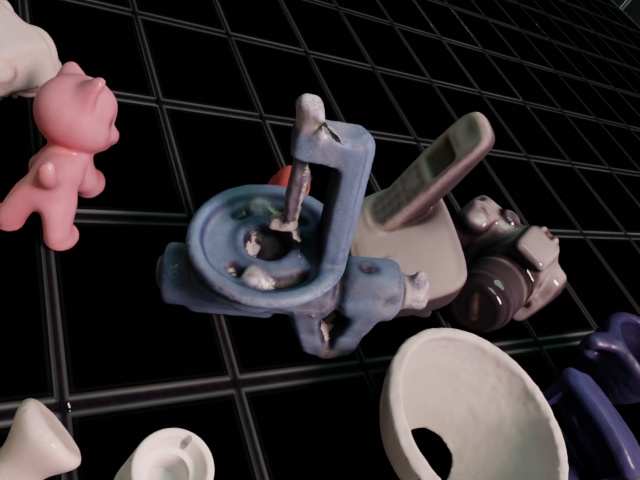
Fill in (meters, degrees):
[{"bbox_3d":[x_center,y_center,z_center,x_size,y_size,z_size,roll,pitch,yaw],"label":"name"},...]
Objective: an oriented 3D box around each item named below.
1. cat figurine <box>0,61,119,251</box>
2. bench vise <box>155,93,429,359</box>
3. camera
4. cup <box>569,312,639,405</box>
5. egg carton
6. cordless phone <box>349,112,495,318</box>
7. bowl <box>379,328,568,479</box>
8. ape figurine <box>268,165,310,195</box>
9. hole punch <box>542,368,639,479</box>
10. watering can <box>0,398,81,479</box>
[{"bbox_3d":[-0.197,-0.076,0.446,0.067,0.117,0.127,20,43,-17],"label":"cat figurine"},{"bbox_3d":[0.001,-0.008,0.437,0.208,0.219,0.121,3,50,-32],"label":"bench vise"},{"bbox_3d":[0.188,0.028,0.621,0.143,0.100,0.137,47,42,13],"label":"camera"},{"bbox_3d":[0.298,0.134,0.600,0.118,0.095,0.091,15,45,-22],"label":"cup"},{"bbox_3d":[-0.305,-0.156,0.484,0.107,0.069,0.150,39,41,4],"label":"egg carton"},{"bbox_3d":[0.106,-0.022,0.549,0.094,0.185,0.147,10,47,-27],"label":"cordless phone"},{"bbox_3d":[0.110,0.159,0.464,0.168,0.074,0.167,19,43,-19],"label":"bowl"},{"bbox_3d":[-0.035,-0.031,0.532,0.078,0.092,0.076,33,41,-3],"label":"ape figurine"},{"bbox_3d":[0.254,0.174,0.536,0.101,0.091,0.108,-1,53,-35],"label":"hole punch"},{"bbox_3d":[-0.178,0.124,0.212,0.101,0.194,0.173,32,41,-4],"label":"watering can"}]
